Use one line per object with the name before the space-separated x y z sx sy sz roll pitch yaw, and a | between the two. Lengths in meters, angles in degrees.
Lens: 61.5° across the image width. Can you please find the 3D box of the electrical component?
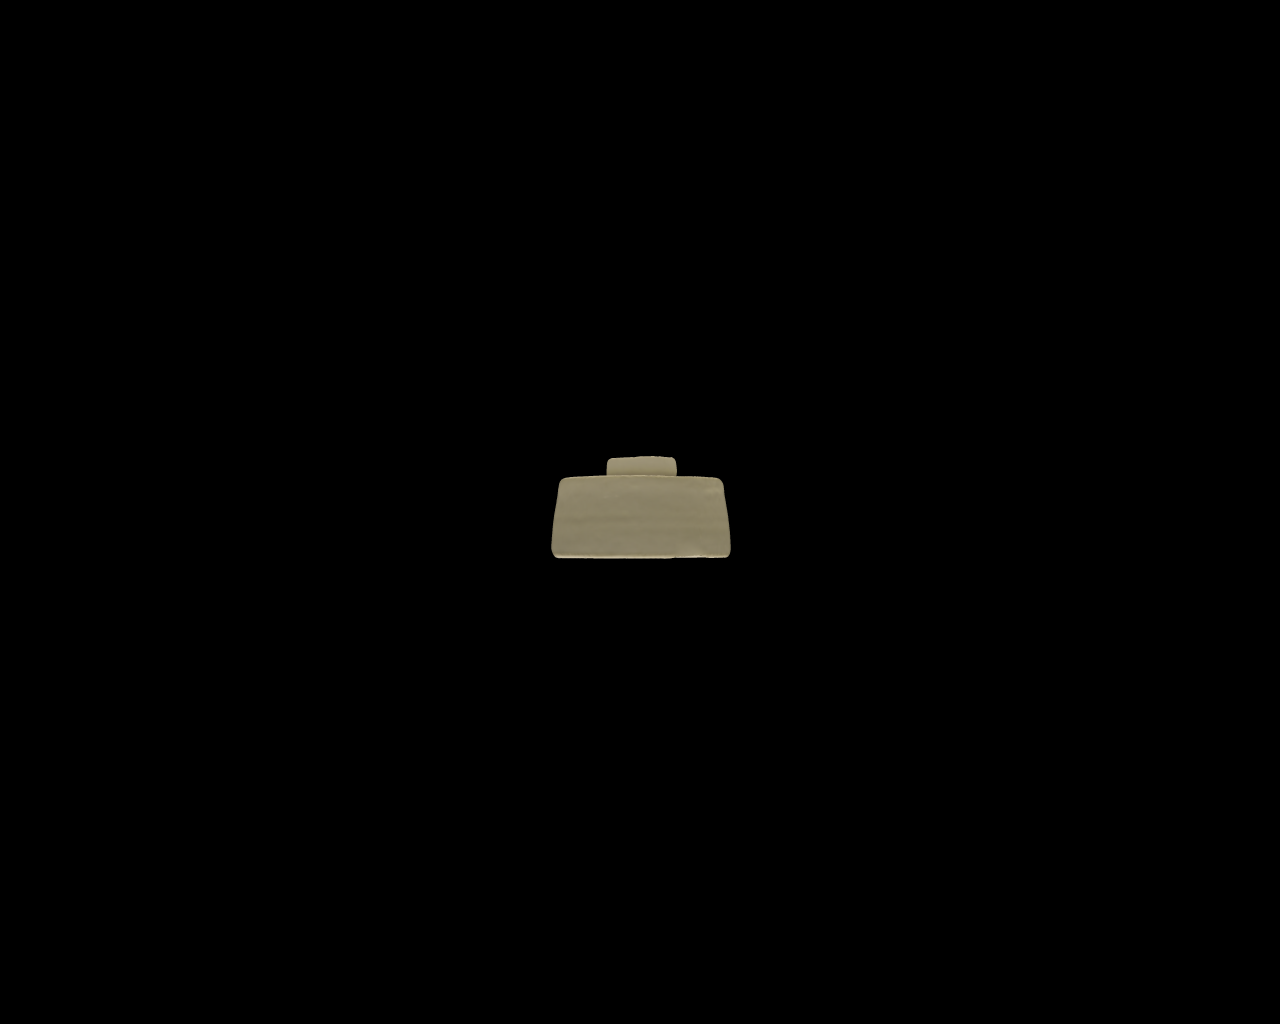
electrical component | 0.001 -0.003 0.650 0.108 0.060 0.108 0 -2 0
